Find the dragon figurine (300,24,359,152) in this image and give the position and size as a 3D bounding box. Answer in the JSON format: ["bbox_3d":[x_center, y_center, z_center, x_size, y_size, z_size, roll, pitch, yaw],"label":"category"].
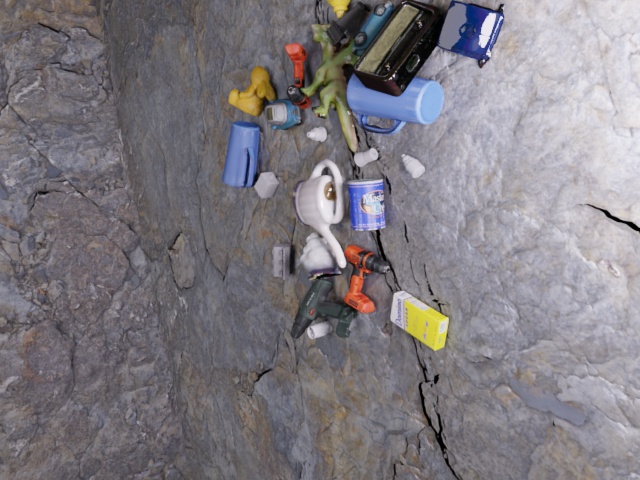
[{"bbox_3d":[0.071,-0.479,1.508,0.238,0.123,0.417,-50,60,37],"label":"dragon figurine"}]

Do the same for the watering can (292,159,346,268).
[{"bbox_3d":[0.005,-0.084,1.665,0.223,0.104,0.348,-6,87,54],"label":"watering can"}]

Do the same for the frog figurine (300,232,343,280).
[{"bbox_3d":[-0.001,0.044,1.710,0.136,0.122,0.161,-18,73,20],"label":"frog figurine"}]
